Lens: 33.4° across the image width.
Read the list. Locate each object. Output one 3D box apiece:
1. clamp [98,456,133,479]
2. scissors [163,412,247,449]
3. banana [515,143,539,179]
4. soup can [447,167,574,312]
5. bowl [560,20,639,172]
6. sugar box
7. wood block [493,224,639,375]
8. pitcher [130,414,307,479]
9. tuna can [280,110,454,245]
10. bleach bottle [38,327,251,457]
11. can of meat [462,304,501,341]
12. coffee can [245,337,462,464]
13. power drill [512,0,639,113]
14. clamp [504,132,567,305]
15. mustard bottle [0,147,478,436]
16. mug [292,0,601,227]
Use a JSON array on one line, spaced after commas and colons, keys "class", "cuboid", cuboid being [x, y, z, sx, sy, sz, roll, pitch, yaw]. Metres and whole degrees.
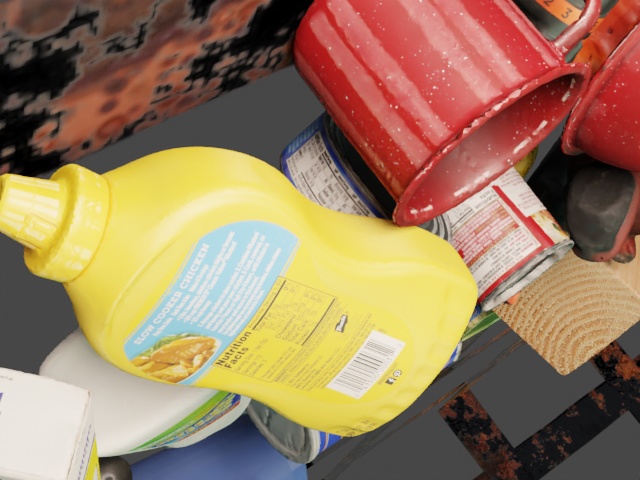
[{"class": "clamp", "cuboid": [-0.198, 0.153, 0.594, 0.171, 0.039, 0.120, -12, 171, -25]}, {"class": "scissors", "cuboid": [-0.087, 0.156, 0.938, 0.096, 0.016, 0.202, -34, 165, -6]}, {"class": "banana", "cuboid": [0.099, -0.016, 0.792, 0.198, 0.037, 0.069, -45, 163, 31]}, {"class": "soup can", "cuboid": [0.094, -0.017, 0.644, 0.068, 0.102, 0.068, -34, 165, -10]}, {"class": "bowl", "cuboid": [0.201, -0.086, 0.548, 0.162, 0.055, 0.162, -37, 162, -15]}, {"class": "sugar box", "cuboid": [-0.146, 0.097, 0.469, 0.176, 0.093, 0.048, 112, -11, -61]}, {"class": "wood block", "cuboid": [0.208, 0.005, 0.865, 0.090, 0.091, 0.205, -46, -176, 31]}, {"class": "pitcher", "cuboid": [-0.106, 0.240, 0.914, 0.145, 0.149, 0.242, -47, 166, 31]}, {"class": "tuna can", "cuboid": [0.022, -0.021, 0.498, 0.034, 0.086, 0.086, -41, 165, 22]}, {"class": "bleach bottle", "cuboid": [-0.079, 0.085, 0.645, 0.102, 0.068, 0.251, -34, 168, -1]}, {"class": "can of meat", "cuboid": [0.122, 0.034, 0.906, 0.101, 0.084, 0.058, -21, 159, -48]}, {"class": "coffee can", "cuboid": [0.017, 0.081, 0.772, 0.140, 0.103, 0.103, -29, 164, -27]}, {"class": "power drill", "cuboid": [0.133, -0.115, 0.529, 0.187, 0.057, 0.185, -14, 153, -53]}, {"class": "clamp", "cuboid": [0.155, -0.026, 0.775, 0.165, 0.036, 0.209, -49, -175, 28]}, {"class": "mustard bottle", "cuboid": [-0.036, 0.016, 0.410, 0.191, 0.058, 0.096, 22, 118, -34]}, {"class": "mug", "cuboid": [0.052, -0.072, 0.412, 0.117, 0.081, 0.093, -40, 165, 12]}]
